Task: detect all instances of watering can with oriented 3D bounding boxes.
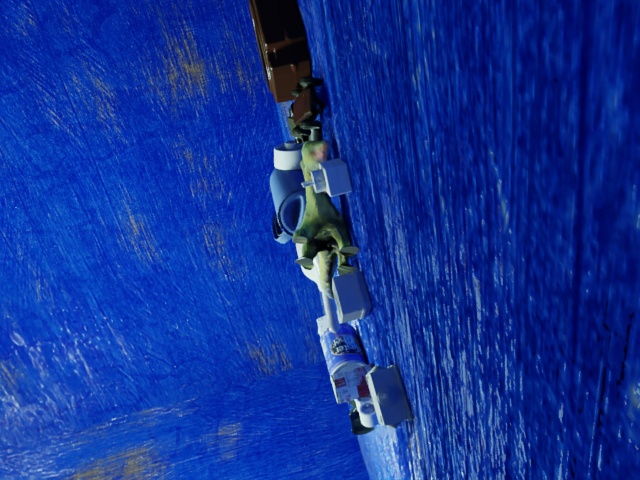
[{"bbox_3d":[0.000,0.055,1.360,0.355,0.104,0.219,-108,6,-51],"label":"watering can"}]

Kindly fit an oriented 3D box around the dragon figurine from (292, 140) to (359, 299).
[{"bbox_3d":[0.003,-0.053,1.050,0.402,0.122,0.248,89,176,-63],"label":"dragon figurine"}]
